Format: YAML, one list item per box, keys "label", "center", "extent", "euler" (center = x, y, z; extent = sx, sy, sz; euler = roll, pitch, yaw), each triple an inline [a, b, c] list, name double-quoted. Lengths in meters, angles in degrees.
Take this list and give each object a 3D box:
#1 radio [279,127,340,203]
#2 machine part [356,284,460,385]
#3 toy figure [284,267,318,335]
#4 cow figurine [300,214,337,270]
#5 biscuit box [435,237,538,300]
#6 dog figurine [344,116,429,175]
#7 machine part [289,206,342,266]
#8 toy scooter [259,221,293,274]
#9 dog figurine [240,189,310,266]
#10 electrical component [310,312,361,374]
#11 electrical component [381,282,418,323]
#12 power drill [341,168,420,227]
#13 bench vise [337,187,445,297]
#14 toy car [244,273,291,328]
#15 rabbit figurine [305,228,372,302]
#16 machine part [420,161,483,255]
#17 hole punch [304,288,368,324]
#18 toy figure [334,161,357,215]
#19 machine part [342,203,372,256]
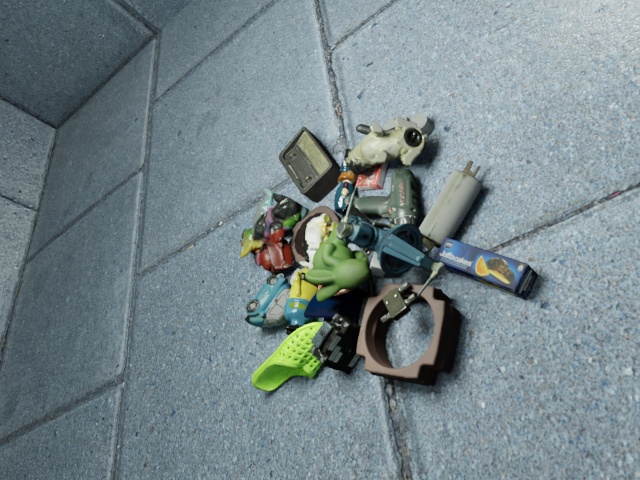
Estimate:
- label: "radio"
  center: [-0.030, -0.223, 1.603]
  extent: [0.131, 0.073, 0.230]
  euler: [-45, 44, 14]
- label: "machine part"
  center: [0.189, 0.200, 1.151]
  extent: [0.201, 0.087, 0.201]
  euler: [-3, 66, 42]
- label: "toy figure"
  center: [-0.043, 0.156, 1.388]
  extent: [0.082, 0.089, 0.180]
  euler: [140, 144, -58]
- label: "cow figurine"
  center: [-0.012, 0.023, 1.366]
  extent: [0.098, 0.068, 0.167]
  euler: [-15, 55, 39]
- label: "biscuit box"
  center: [0.339, 0.055, 1.116]
  extent: [0.203, 0.059, 0.063]
  euler: [23, 83, 47]
- label: "dog figurine"
  center: [0.167, -0.230, 1.379]
  extent: [0.190, 0.172, 0.121]
  euler: [159, 113, -74]
- label: "machine part"
  center: [-0.003, -0.004, 1.466]
  extent: [0.179, 0.056, 0.179]
  euler: [-22, 52, 31]
- label: "toy scooter"
  center: [-0.118, 0.048, 1.489]
  extent: [0.183, 0.075, 0.135]
  euler: [111, 144, -51]
- label: "dog figurine"
  center: [-0.147, -0.026, 1.578]
  extent: [0.192, 0.108, 0.219]
  euler: [25, 89, 44]
- label: "electrical component"
  center: [0.044, 0.234, 1.228]
  extent: [0.058, 0.134, 0.115]
  euler: [32, 88, 47]
- label: "electrical component"
  center: [0.161, 0.134, 1.137]
  extent: [0.094, 0.021, 0.063]
  euler: [-42, 45, 17]
- label: "power drill"
  center: [0.153, -0.061, 1.340]
  extent: [0.207, 0.086, 0.232]
  euler: [-12, 61, 43]
- label: "bench vise"
  center: [0.153, 0.012, 1.121]
  extent: [0.241, 0.223, 0.129]
  euler: [31, 90, 49]
- label: "toy car"
  center: [-0.120, 0.177, 1.447]
  extent: [0.103, 0.109, 0.161]
  euler: [32, 78, 25]
- label: "rabbit figurine"
  center: [0.043, 0.062, 1.220]
  extent: [0.159, 0.121, 0.170]
  euler: [-32, 22, -10]
- label: "machine part"
  center: [0.294, -0.067, 1.217]
  extent: [0.079, 0.079, 0.243]
  euler: [27, 87, 47]
- label: "hole punch"
  center: [0.034, 0.159, 1.317]
  extent: [0.142, 0.092, 0.116]
  euler: [-9, 57, 43]
- label: "toy figure"
  center: [0.072, -0.146, 1.476]
  extent: [0.064, 0.058, 0.154]
  euler: [-24, 53, 58]
- label: "machine part"
  center: [0.101, -0.033, 1.305]
  extent: [0.084, 0.039, 0.139]
  euler: [-50, 57, 26]
